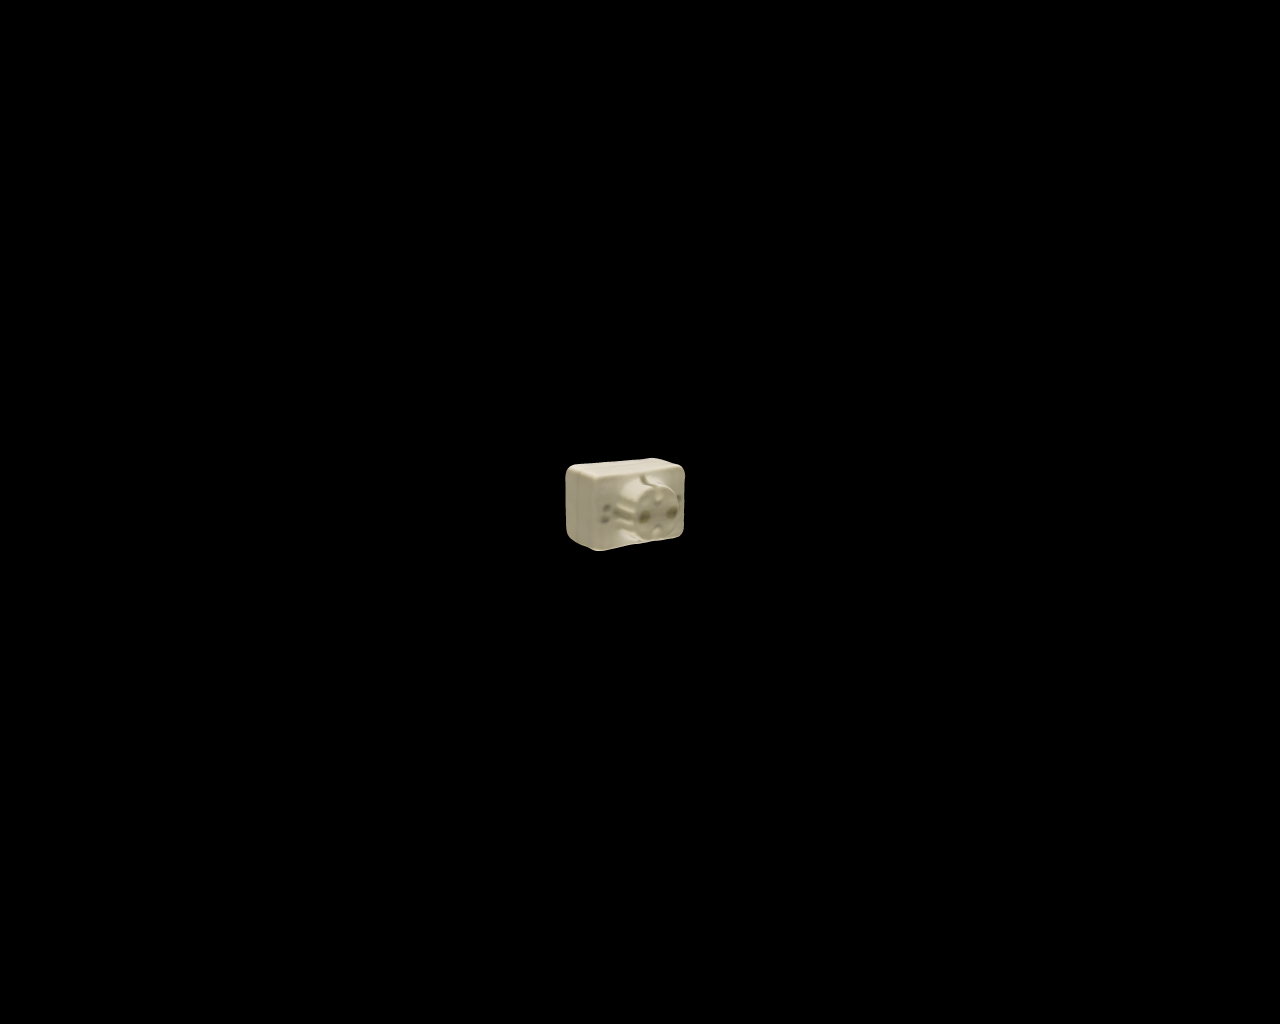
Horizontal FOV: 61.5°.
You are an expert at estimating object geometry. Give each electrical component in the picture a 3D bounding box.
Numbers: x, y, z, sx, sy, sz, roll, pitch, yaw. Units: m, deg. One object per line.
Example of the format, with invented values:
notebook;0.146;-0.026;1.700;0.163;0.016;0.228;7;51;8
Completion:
electrical component;0.001;-0.003;0.650;0.066;0.047;0.077;-8;15;-30
